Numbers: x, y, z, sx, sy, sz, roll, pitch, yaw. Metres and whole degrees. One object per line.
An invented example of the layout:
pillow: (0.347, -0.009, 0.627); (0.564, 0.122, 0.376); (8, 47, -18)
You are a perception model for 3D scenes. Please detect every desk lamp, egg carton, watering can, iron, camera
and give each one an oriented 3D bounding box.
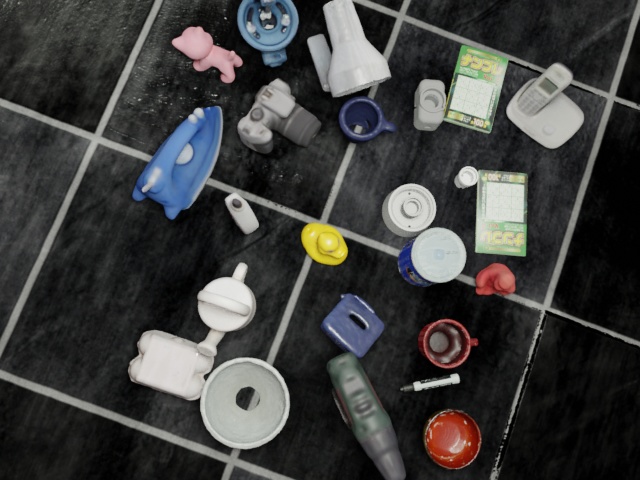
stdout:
desk lamp: (0.049, -0.364, 1.132); (0.118, 0.213, 0.203); (-19, 84, -6)
egg carton: (-0.284, 0.239, 1.099); (0.150, 0.069, 0.107); (18, 81, -1)
watering can: (-0.174, 0.127, 1.059); (0.101, 0.194, 0.173); (0, 82, -3)
iron: (-0.270, -0.177, 1.121); (0.118, 0.141, 0.258); (28, 81, 1)
camera: (-0.076, -0.239, 1.163); (0.137, 0.100, 0.143); (33, 81, 1)

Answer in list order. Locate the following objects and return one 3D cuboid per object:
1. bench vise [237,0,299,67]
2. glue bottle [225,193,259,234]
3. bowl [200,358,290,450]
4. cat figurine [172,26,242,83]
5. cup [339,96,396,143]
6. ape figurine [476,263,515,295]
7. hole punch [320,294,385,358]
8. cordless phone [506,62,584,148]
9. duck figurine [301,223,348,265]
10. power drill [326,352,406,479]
bench vise: (-0.123, -0.474, 1.132); (0.121, 0.219, 0.207); (-32, 85, -7)
glue bottle: (-0.154, -0.058, 1.096); (0.037, 0.173, 0.078); (-37, 86, -8)
bowl: (-0.141, 0.307, 1.096); (0.167, 0.074, 0.167); (1, 82, -4)
cat figurine: (-0.228, -0.388, 1.165); (0.128, 0.117, 0.067); (20, 81, -1)
cup: (0.094, -0.233, 1.176); (0.118, 0.095, 0.092); (14, 81, -1)
ape figurine: (0.361, 0.082, 1.152); (0.078, 0.092, 0.076); (34, 81, 2)
hole punch: (0.064, 0.165, 1.121); (0.108, 0.091, 0.101); (42, 82, 3)
cordless phone: (0.477, -0.276, 1.162); (0.147, 0.185, 0.094); (37, 82, 2)
duck figurine: (0.010, 0.004, 1.143); (0.104, 0.086, 0.077); (38, 82, 2)
power drill: (0.080, 0.313, 1.042); (0.075, 0.208, 0.229); (-26, 84, -7)
